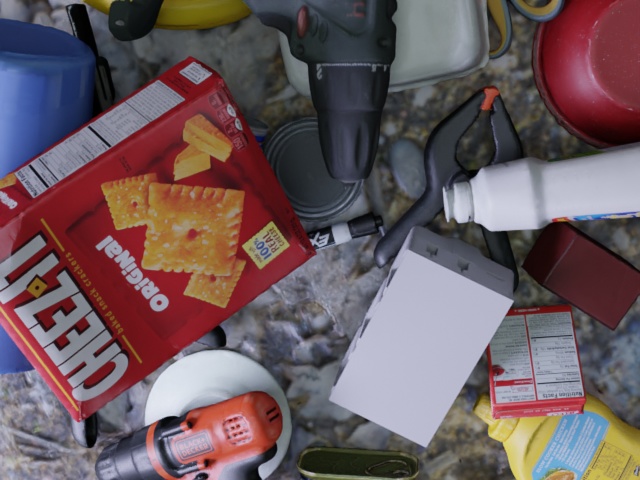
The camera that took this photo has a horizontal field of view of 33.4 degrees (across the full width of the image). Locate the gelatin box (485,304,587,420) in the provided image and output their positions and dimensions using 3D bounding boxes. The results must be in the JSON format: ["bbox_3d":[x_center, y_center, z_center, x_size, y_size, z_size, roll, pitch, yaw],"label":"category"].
[{"bbox_3d":[0.171,0.099,0.860,0.073,0.030,0.089,-5,58,6],"label":"gelatin box"}]

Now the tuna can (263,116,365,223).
[{"bbox_3d":[-0.005,-0.058,0.872,0.086,0.033,0.086,1,99,5],"label":"tuna can"}]

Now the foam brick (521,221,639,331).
[{"bbox_3d":[0.210,0.026,0.848,0.078,0.053,0.051,31,101,-15],"label":"foam brick"}]

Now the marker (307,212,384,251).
[{"bbox_3d":[-0.006,0.001,0.889,0.121,0.020,0.020,-17,97,8],"label":"marker"}]

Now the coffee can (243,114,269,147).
[{"bbox_3d":[-0.110,-0.039,0.850,0.103,0.102,0.140,19,100,2],"label":"coffee can"}]

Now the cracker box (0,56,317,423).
[{"bbox_3d":[-0.128,0.001,0.745,0.213,0.072,0.164,-36,125,-13],"label":"cracker box"}]

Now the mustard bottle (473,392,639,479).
[{"bbox_3d":[0.214,0.177,0.876,0.191,0.058,0.096,27,98,0],"label":"mustard bottle"}]

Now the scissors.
[{"bbox_3d":[0.131,-0.244,0.832,0.096,0.016,0.202,-9,98,23],"label":"scissors"}]

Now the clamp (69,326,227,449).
[{"bbox_3d":[-0.205,0.065,0.907,0.210,0.036,0.165,45,101,-1],"label":"clamp"}]

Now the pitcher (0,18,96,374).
[{"bbox_3d":[-0.244,-0.034,0.785,0.145,0.148,0.243,27,117,31],"label":"pitcher"}]

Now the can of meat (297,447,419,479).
[{"bbox_3d":[0.031,0.226,0.902,0.102,0.057,0.084,2,101,5],"label":"can of meat"}]

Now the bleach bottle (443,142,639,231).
[{"bbox_3d":[0.219,-0.043,0.812,0.251,0.102,0.068,-7,90,3],"label":"bleach bottle"}]

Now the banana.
[{"bbox_3d":[-0.122,-0.203,0.862,0.198,0.037,0.069,-2,80,4],"label":"banana"}]

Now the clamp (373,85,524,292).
[{"bbox_3d":[0.108,-0.040,0.863,0.120,0.039,0.171,3,101,-1],"label":"clamp"}]

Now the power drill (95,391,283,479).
[{"bbox_3d":[-0.086,0.231,0.882,0.185,0.057,0.187,-23,92,27],"label":"power drill"}]

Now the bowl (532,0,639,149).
[{"bbox_3d":[0.249,-0.146,0.826,0.162,0.055,0.162,1,99,4],"label":"bowl"}]
